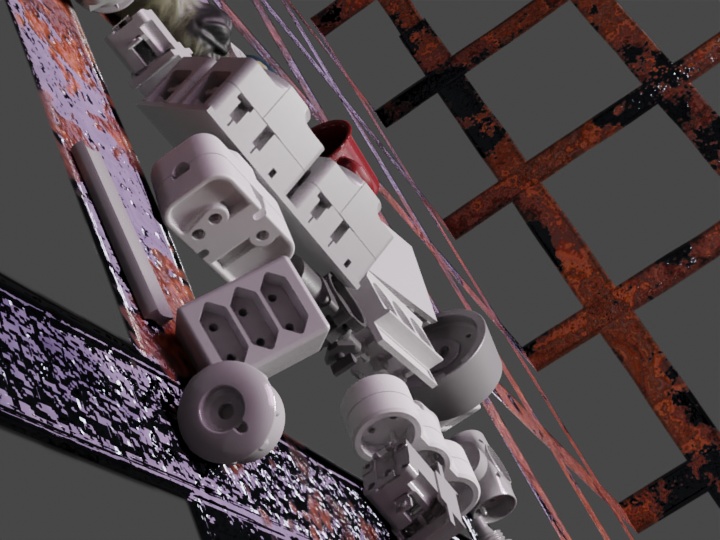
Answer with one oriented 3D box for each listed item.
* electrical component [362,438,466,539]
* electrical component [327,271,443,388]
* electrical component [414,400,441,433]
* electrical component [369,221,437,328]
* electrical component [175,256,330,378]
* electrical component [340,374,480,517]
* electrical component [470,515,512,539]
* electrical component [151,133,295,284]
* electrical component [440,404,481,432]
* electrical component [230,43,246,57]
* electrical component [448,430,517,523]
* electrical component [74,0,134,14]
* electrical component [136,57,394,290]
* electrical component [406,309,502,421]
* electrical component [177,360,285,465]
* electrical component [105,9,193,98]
[{"bbox_3d":[0.034,0.152,0.727,0.063,0.042,0.081,52,9,-15],"label":"electrical component"},{"bbox_3d":[0.014,0.056,0.903,0.121,0.063,0.078,43,15,-56],"label":"electrical component"},{"bbox_3d":[0.040,0.123,0.897,0.061,0.035,0.035,46,13,-39],"label":"electrical component"},{"bbox_3d":[0.000,0.000,0.980,0.150,0.062,0.089,37,30,-53],"label":"electrical component"},{"bbox_3d":[-0.060,0.038,0.579,0.047,0.066,0.076,58,-20,14],"label":"electrical component"},{"bbox_3d":[0.034,0.123,0.798,0.138,0.052,0.073,50,10,-35],"label":"electrical component"},{"bbox_3d":[0.112,0.231,0.886,0.061,0.035,0.035,58,8,28],"label":"electrical component"},{"bbox_3d":[-0.092,-0.041,0.712,0.095,0.054,0.059,48,12,-43],"label":"electrical component"},{"bbox_3d":[0.077,0.118,1.076,0.076,0.047,0.066,58,9,14],"label":"electrical component"},{"bbox_3d":[-0.125,-0.178,1.056,0.080,0.051,0.080,54,9,-12],"label":"electrical component"},{"bbox_3d":[0.102,0.181,0.984,0.079,0.044,0.077,48,12,-44],"label":"electrical component"},{"bbox_3d":[-0.192,-0.225,0.801,0.058,0.078,0.057,60,-11,-1],"label":"electrical component"},{"bbox_3d":[-0.066,-0.076,0.808,0.105,0.060,0.186,15,-29,51],"label":"electrical component"},{"bbox_3d":[0.080,0.094,1.002,0.060,0.108,0.108,59,6,-26],"label":"electrical component"},{"bbox_3d":[-0.057,0.072,0.519,0.048,0.048,0.062,59,2,21],"label":"electrical component"},{"bbox_3d":[-0.162,-0.168,0.840,0.063,0.042,0.081,53,8,-9],"label":"electrical component"}]
